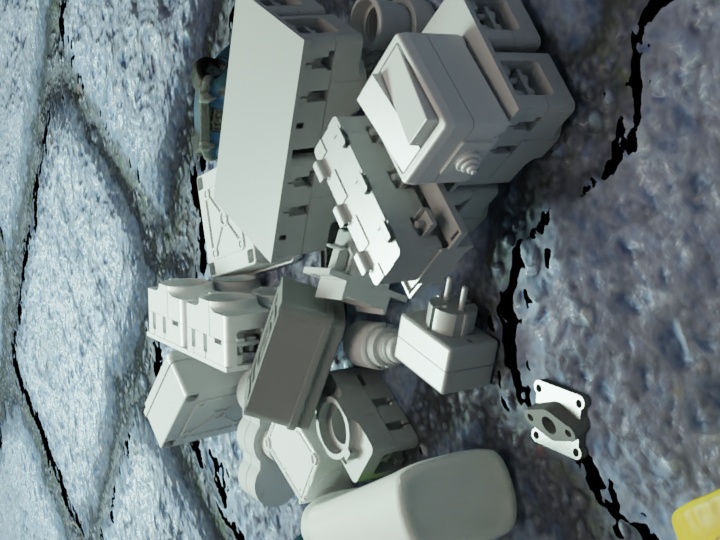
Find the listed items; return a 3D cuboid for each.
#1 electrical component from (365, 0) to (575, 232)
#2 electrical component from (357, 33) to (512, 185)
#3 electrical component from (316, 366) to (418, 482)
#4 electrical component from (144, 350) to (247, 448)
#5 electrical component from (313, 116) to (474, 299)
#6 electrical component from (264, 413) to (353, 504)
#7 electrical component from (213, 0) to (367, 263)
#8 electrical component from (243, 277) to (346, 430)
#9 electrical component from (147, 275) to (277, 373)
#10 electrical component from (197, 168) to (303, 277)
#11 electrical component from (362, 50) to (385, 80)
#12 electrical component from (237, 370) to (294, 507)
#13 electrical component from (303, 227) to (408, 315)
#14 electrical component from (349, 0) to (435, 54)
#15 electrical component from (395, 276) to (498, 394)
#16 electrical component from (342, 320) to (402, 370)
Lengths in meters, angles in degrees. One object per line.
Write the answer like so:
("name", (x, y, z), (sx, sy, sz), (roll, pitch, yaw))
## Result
("electrical component", (0.067, -0.101, 0.781), (0.186, 0.060, 0.105), (-50, 54, 48))
("electrical component", (0.047, -0.100, 0.698), (0.061, 0.061, 0.096), (-54, 52, 46))
("electrical component", (0.000, 0.132, 0.930), (0.089, 0.056, 0.050), (58, 139, 35))
("electrical component", (-0.157, 0.128, 1.124), (0.056, 0.109, 0.108), (61, 141, 27))
("electrical component", (0.019, -0.051, 0.747), (0.078, 0.063, 0.121), (-55, 51, 46))
("electrical component", (-0.042, 0.157, 0.994), (0.096, 0.061, 0.061), (52, 135, 39))
("electrical component", (-0.057, -0.115, 0.852), (0.105, 0.060, 0.186), (45, 135, 42))
("electrical component", (-0.057, 0.073, 0.933), (0.078, 0.057, 0.113), (-100, 28, -70))
("electrical component", (-0.127, 0.046, 1.065), (0.186, 0.105, 0.060), (13, 106, 56))
("electrical component", (-0.111, -0.053, 1.071), (0.109, 0.056, 0.108), (-15, 83, 57))
("electrical component", (0.014, -0.169, 0.872), (0.078, 0.040, 0.040), (63, 142, 28))
("electrical component", (-0.083, 0.169, 1.067), (0.074, 0.052, 0.138), (15, 108, 56))
("electrical component", (0.000, 0.000, 0.897), (0.042, 0.081, 0.063), (6, 77, 56))
("electrical component", (0.026, -0.190, 0.835), (0.045, 0.055, 0.045), (14, 107, 56))
("electrical component", (0.068, 0.043, 0.817), (0.066, 0.047, 0.076), (36, 124, 49))
("electrical component", (0.018, 0.064, 0.904), (0.078, 0.040, 0.040), (4, 99, 56))
